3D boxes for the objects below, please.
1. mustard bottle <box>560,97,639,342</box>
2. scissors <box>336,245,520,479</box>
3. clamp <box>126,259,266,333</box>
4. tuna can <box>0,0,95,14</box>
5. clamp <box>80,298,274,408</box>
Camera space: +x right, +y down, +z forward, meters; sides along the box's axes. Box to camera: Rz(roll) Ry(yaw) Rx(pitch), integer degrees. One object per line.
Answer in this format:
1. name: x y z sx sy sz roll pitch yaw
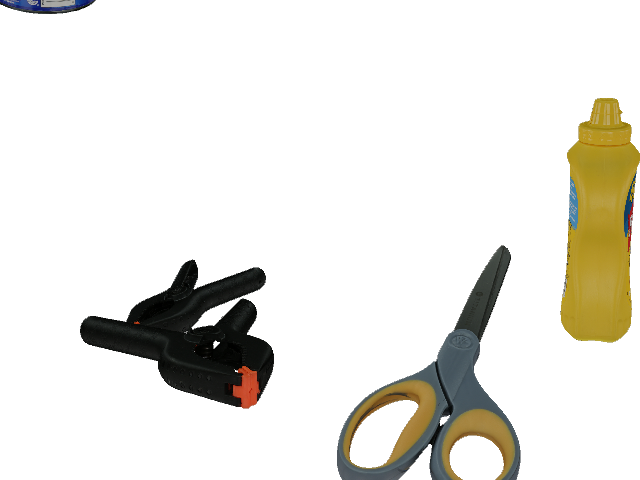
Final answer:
1. mustard bottle: 0.229 -0.021 0.873 0.058 0.192 0.096 3 19 16
2. scissors: 0.087 0.069 0.559 0.096 0.016 0.201 24 44 30
3. clamp: -0.141 0.067 1.161 0.120 0.039 0.171 -6 25 33
4. tuna can: -0.206 -0.201 0.792 0.086 0.034 0.086 6 36 -4
5. clamp: -0.091 0.090 0.900 0.164 0.036 0.210 -9 16 -32
